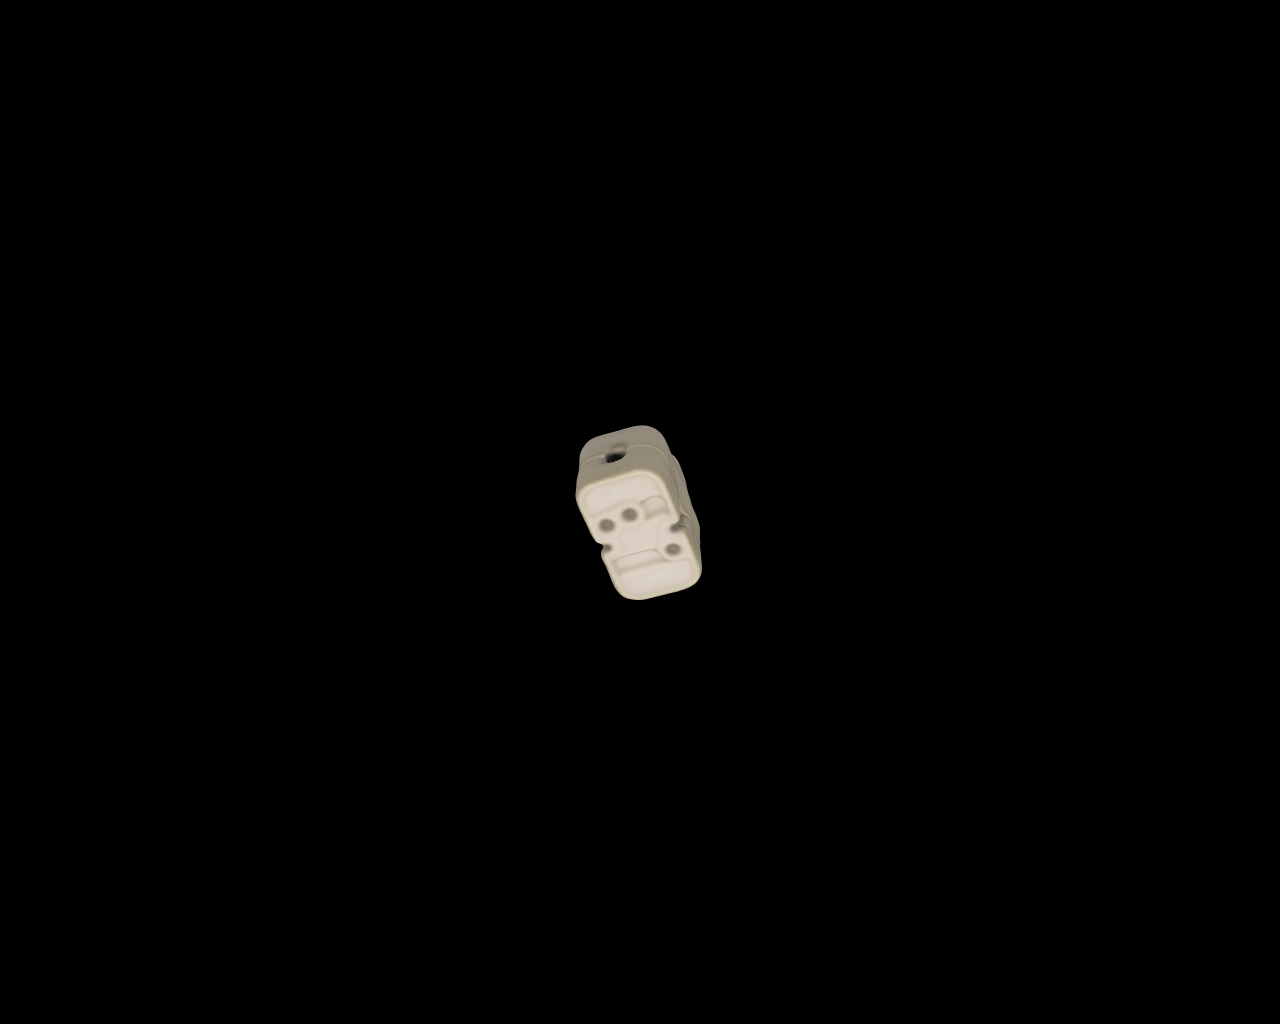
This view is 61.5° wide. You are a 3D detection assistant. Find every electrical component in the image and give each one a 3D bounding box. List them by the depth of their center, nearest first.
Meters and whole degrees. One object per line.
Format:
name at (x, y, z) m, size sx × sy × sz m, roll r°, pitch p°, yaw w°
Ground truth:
electrical component at (0.001, -0.003, 0.650) m, size 0.054 × 0.095 × 0.059 m, roll -15°, pitch 36°, yaw 11°
